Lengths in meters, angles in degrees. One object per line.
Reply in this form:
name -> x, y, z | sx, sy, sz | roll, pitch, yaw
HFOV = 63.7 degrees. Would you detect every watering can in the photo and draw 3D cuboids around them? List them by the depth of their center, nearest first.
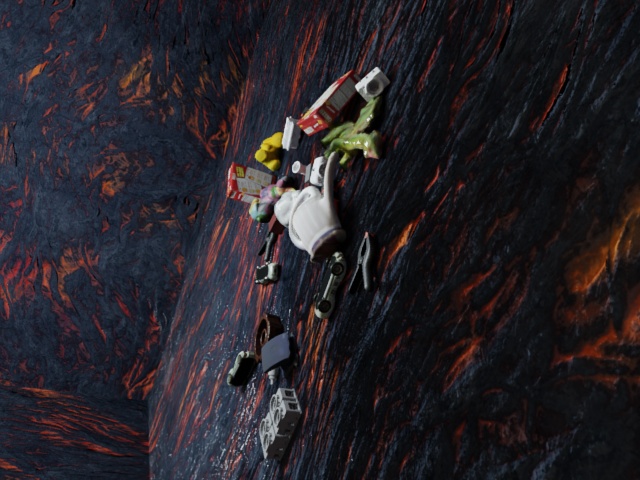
watering can -> 0.005, -0.078, 1.547 | 0.228, 0.104, 0.340 | 60, 135, 27

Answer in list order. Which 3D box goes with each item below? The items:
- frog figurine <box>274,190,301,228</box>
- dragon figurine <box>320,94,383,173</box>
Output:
frog figurine -> -0.085, -0.112, 1.855 | 0.158, 0.124, 0.137 | -15, 96, 55
dragon figurine -> 0.114, -0.354, 1.602 | 0.239, 0.121, 0.420 | -42, 33, 24
